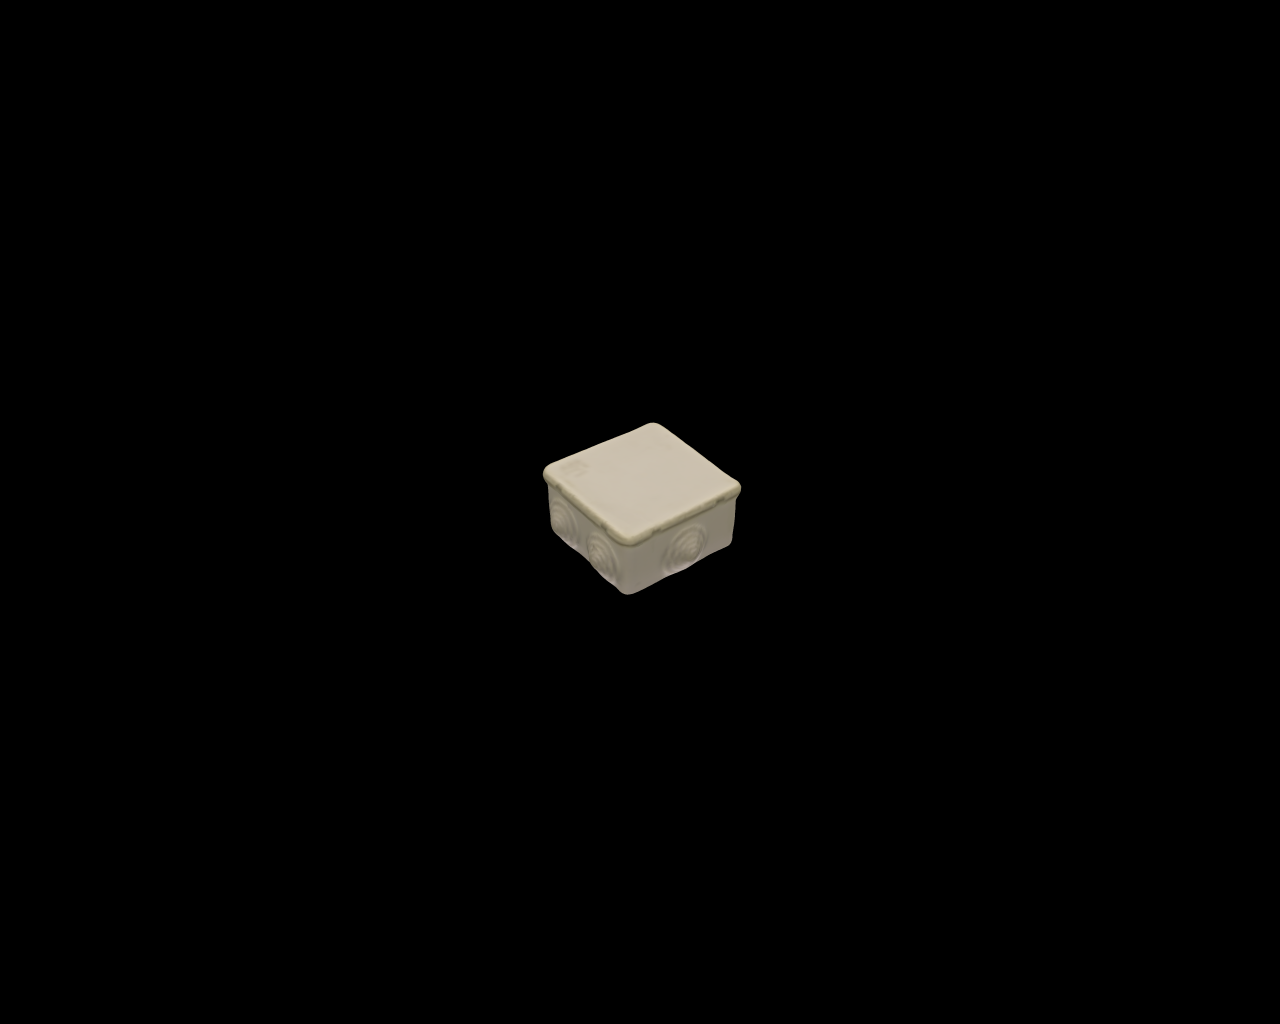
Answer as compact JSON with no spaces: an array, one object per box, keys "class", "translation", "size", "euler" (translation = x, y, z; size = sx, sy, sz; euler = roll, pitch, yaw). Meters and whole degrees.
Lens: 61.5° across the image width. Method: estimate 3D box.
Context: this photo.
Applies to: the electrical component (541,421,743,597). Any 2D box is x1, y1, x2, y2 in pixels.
[{"class":"electrical component","translation":[0.001,-0.003,0.650],"size":[0.100,0.048,0.100],"euler":[-25,45,-28]}]
